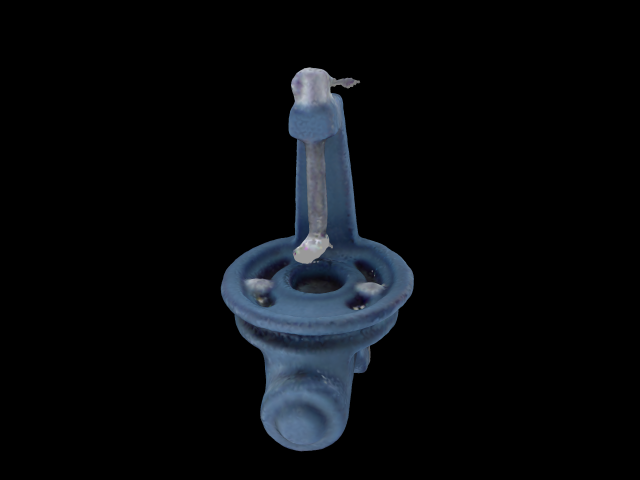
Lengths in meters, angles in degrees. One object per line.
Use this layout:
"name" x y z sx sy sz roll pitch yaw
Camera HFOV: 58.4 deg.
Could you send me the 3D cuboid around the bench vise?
"bench vise" -0.008 0.002 0.398 0.121 0.220 0.207 -2 9 -10
